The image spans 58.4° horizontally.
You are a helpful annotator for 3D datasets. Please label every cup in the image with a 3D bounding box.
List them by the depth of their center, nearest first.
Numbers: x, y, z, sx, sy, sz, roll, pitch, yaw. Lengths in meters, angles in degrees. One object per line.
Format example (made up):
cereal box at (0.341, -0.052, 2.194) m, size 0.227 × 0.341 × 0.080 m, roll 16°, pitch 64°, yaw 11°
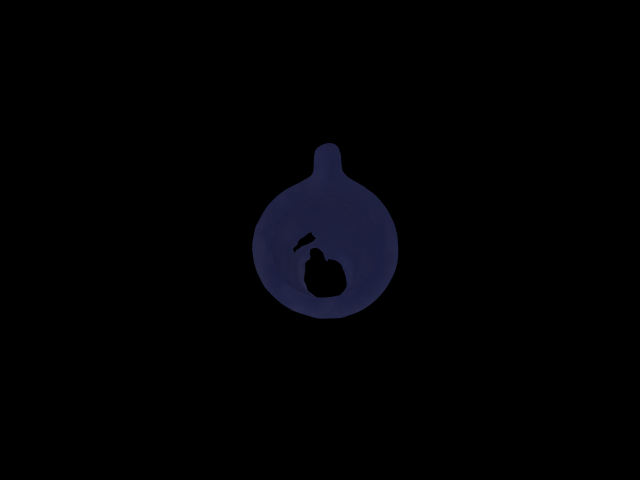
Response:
cup at (0.004, 0.001, 0.400) m, size 0.091 × 0.095 × 0.118 m, roll 0°, pitch 74°, yaw 0°
